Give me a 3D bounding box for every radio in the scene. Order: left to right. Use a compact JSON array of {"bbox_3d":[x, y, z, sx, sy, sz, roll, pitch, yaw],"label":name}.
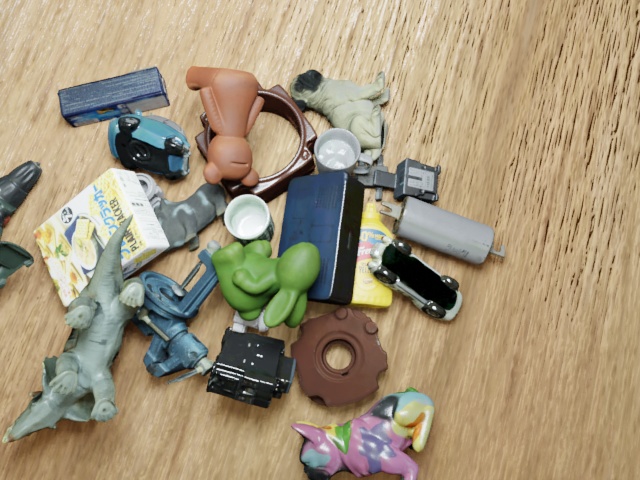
[{"bbox_3d":[-0.002,-0.003,0.962,0.131,0.073,0.229,-1,74,33],"label":"radio"}]

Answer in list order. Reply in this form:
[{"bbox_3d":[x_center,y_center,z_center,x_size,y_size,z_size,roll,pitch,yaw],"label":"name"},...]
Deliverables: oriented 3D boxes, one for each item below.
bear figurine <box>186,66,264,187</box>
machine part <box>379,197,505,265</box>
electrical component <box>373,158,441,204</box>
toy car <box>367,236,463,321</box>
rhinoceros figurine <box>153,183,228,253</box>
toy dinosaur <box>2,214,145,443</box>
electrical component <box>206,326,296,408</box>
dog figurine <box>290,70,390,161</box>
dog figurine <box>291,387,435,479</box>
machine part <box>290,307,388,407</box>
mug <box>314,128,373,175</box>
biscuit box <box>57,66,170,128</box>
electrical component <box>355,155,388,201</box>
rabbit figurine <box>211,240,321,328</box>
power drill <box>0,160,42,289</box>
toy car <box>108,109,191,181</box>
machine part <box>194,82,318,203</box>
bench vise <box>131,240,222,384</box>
[{"bbox_3d":[-0.163,-0.196,0.939,0.120,0.132,0.195,-5,109,-34],"label":"bear figurine"},{"bbox_3d":[0.223,-0.016,0.978,0.243,0.079,0.079,21,78,-1],"label":"machine part"},{"bbox_3d":[0.164,-0.113,1.010,0.119,0.048,0.075,14,76,-14],"label":"electrical component"},{"bbox_3d":[0.169,0.070,0.950,0.201,0.056,0.073,35,73,-14],"label":"toy car"},{"bbox_3d":[-0.256,-0.040,0.997,0.190,0.073,0.112,-33,81,-6],"label":"rhinoceros figurine"},{"bbox_3d":[-0.371,0.149,0.880,0.131,0.192,0.404,23,85,-30],"label":"toy dinosaur"},{"bbox_3d":[-0.109,0.212,0.894,0.134,0.115,0.058,15,121,-5],"label":"electrical component"},{"bbox_3d":[0.032,-0.239,1.038,0.191,0.121,0.172,2,72,15],"label":"dog figurine"},{"bbox_3d":[0.065,0.320,0.898,0.219,0.108,0.191,17,79,7],"label":"dog figurine"},{"bbox_3d":[0.033,0.206,0.948,0.179,0.056,0.179,0,78,1],"label":"machine part"},{"bbox_3d":[0.042,-0.147,1.001,0.110,0.107,0.081,7,75,-1],"label":"mug"},{"bbox_3d":[-0.406,-0.280,1.060,0.203,0.059,0.063,-14,79,-3],"label":"biscuit box"},{"bbox_3d":[0.099,-0.121,1.038,0.063,0.021,0.094,2,78,1],"label":"electrical component"},{"bbox_3d":[-0.076,0.064,0.870,0.170,0.121,0.159,-17,75,30],"label":"rabbit figurine"},{"bbox_3d":[-0.579,-0.024,0.963,0.232,0.085,0.207,-39,57,-2],"label":"power drill"},{"bbox_3d":[-0.309,-0.188,1.017,0.162,0.109,0.103,18,46,3],"label":"toy car"},{"bbox_3d":[-0.118,-0.184,1.023,0.201,0.087,0.201,-34,80,-5],"label":"machine part"},{"bbox_3d":[-0.235,0.112,0.929,0.224,0.128,0.240,43,99,27],"label":"bench vise"}]
